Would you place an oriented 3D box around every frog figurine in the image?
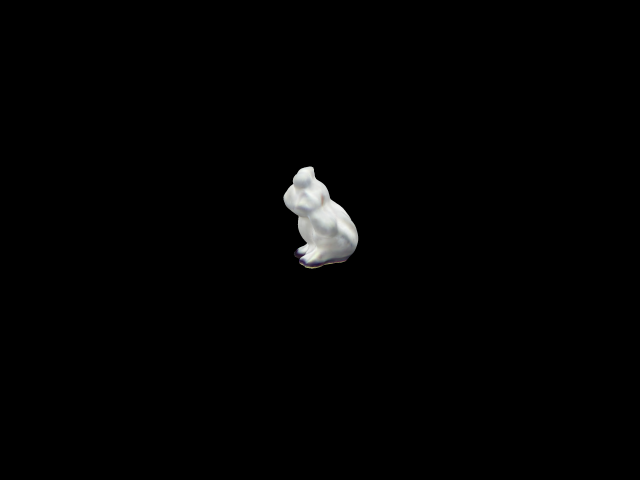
[{"bbox_3d":[0.003,-0.043,0.850,0.122,0.158,0.139,2,13,7],"label":"frog figurine"}]
